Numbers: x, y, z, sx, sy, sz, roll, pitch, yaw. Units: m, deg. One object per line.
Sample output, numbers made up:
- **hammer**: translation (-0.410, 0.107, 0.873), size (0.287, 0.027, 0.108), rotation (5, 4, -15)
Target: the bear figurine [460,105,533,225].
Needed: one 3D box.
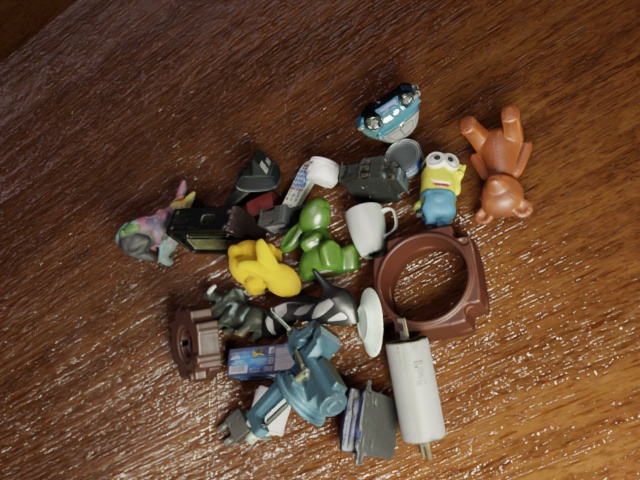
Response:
- **bear figurine**: translation (0.338, -0.137, 1.029), size (0.120, 0.131, 0.196), rotation (-8, 56, 34)

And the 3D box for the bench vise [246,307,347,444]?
- **bench vise**: translation (-0.056, 0.267, 0.984), size (0.240, 0.128, 0.224), rotation (-46, 47, 5)

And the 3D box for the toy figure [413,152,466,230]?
- **toy figure**: translation (0.237, -0.095, 1.095), size (0.089, 0.082, 0.180), rotation (-26, 55, 62)

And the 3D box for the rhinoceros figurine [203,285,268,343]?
- **rhinoceros figurine**: translation (-0.199, 0.162, 1.229), size (0.191, 0.073, 0.112), rotation (18, 77, 36)

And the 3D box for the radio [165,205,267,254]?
- **radio**: translation (-0.258, -0.022, 1.324), size (0.230, 0.131, 0.073), rotation (-2, 63, 30)

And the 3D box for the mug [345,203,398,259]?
- **mug**: translation (0.114, -0.018, 1.137), size (0.110, 0.080, 0.107), rotation (-16, 69, 17)

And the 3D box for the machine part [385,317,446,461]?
- **machine part**: translation (0.163, 0.253, 0.922), size (0.079, 0.079, 0.243), rotation (-11, 85, 26)

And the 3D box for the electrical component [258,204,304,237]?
- **electrical component**: translation (-0.078, -0.048, 1.268), size (0.119, 0.074, 0.048), rotation (-6, 63, 25)

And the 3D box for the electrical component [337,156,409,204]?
- **electrical component**: translation (0.121, -0.128, 1.161), size (0.134, 0.114, 0.058), rotation (-2, 67, 32)

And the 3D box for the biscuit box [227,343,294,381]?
- **biscuit box**: translation (-0.098, 0.256, 1.126), size (0.203, 0.062, 0.059), rotation (-11, 61, 27)

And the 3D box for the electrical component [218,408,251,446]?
- **electrical component**: translation (-0.171, 0.387, 1.127), size (0.094, 0.021, 0.063), rotation (-41, 51, 7)

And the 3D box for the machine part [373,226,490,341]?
- **machine part**: translation (0.206, 0.084, 1.017), size (0.201, 0.087, 0.201), rotation (-14, 61, 24)

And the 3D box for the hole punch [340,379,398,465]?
- **hole punch**: translation (0.072, 0.326, 0.959), size (0.092, 0.115, 0.142), rotation (-5, 63, 38)

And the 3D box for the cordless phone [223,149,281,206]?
- **cordless phone**: translation (-0.189, -0.129, 1.350), size (0.184, 0.088, 0.147), rotation (-40, 18, 18)

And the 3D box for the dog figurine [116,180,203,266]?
- **dog figurine**: translation (-0.410, -0.055, 1.413), size (0.109, 0.191, 0.219), rotation (41, 106, 45)

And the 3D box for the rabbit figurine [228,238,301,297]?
- **rabbit figurine**: translation (-0.114, 0.061, 1.185), size (0.173, 0.162, 0.122), rotation (31, 72, 33)

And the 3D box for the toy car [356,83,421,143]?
- **toy car**: translation (0.167, -0.276, 1.219), size (0.162, 0.102, 0.109), rotation (-30, 25, 17)

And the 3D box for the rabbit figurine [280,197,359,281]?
- **rabbit figurine**: translation (-0.002, -0.004, 1.172), size (0.159, 0.121, 0.170), rotation (-23, 70, 44)

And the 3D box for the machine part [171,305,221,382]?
- **machine part**: translation (-0.282, 0.230, 1.203), size (0.179, 0.056, 0.179), rotation (3, 94, 54)

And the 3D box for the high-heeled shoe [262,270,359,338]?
- **high-heeled shoe**: translation (-0.021, 0.172, 1.111), size (0.145, 0.086, 0.248), rotation (53, 125, 21)
